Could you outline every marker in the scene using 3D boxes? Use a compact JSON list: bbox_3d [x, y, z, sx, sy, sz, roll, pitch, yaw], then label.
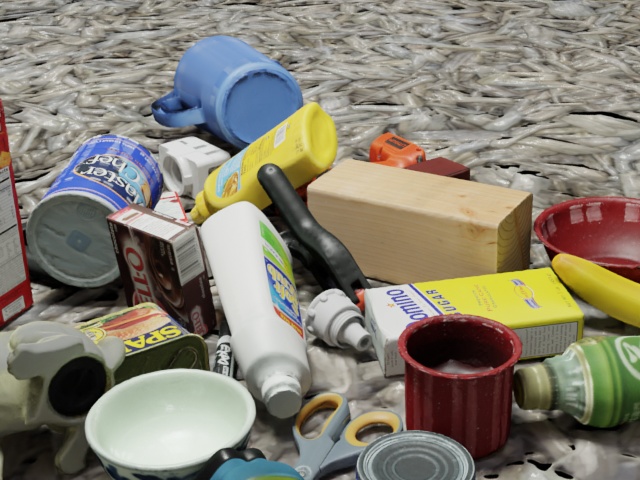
[{"bbox_3d":[-0.082,0.105,0.922,0.020,0.020,0.121,-2,26,1],"label":"marker"}]

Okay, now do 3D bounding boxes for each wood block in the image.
[{"bbox_3d":[0.098,-0.011,1.067,0.206,0.091,0.090,13,29,29],"label":"wood block"}]

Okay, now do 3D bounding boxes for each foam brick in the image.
[{"bbox_3d":[0.124,-0.055,1.199,0.078,0.053,0.051,-18,30,-32],"label":"foam brick"}]

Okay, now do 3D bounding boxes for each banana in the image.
[{"bbox_3d":[0.302,0.054,0.937,0.198,0.069,0.037,11,40,23],"label":"banana"}]

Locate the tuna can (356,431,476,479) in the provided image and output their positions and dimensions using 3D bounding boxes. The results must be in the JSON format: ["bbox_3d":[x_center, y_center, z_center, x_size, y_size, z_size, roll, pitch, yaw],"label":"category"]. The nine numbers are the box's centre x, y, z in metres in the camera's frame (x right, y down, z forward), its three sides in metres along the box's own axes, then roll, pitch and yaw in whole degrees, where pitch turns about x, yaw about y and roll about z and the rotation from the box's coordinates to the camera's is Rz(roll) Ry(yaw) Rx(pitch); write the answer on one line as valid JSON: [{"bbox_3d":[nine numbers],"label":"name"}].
[{"bbox_3d":[0.067,0.172,0.753,0.086,0.034,0.086,-2,26,1],"label":"tuna can"}]

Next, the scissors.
[{"bbox_3d":[0.007,0.172,0.778,0.096,0.016,0.201,1,26,10],"label":"scissors"}]

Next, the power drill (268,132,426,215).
[{"bbox_3d":[0.017,-0.077,1.254,0.187,0.057,0.185,-16,27,-22],"label":"power drill"}]

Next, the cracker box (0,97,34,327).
[{"bbox_3d":[-0.369,-0.031,1.004,0.164,0.214,0.072,8,27,21],"label":"cracker box"}]

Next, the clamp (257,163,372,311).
[{"bbox_3d":[-0.007,0.001,1.022,0.039,0.120,0.172,-38,47,-13],"label":"clamp"}]

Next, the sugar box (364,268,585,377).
[{"bbox_3d":[0.133,0.070,0.946,0.176,0.048,0.093,-5,26,-7],"label":"sugar box"}]

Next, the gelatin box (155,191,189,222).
[{"bbox_3d":[-0.187,-0.020,1.181,0.073,0.030,0.089,-10,28,-13],"label":"gelatin box"}]

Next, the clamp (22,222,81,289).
[{"bbox_3d":[-0.333,0.003,1.136,0.210,0.036,0.164,1,26,1],"label":"clamp"}]

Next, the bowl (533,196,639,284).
[{"bbox_3d":[0.289,0.013,1.040,0.162,0.055,0.162,-2,26,1],"label":"bowl"}]

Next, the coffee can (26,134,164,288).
[{"bbox_3d":[-0.221,-0.032,1.064,0.103,0.103,0.140,0,29,6],"label":"coffee can"}]

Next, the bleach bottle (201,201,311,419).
[{"bbox_3d":[-0.048,0.068,0.929,0.068,0.102,0.251,-30,33,6],"label":"bleach bottle"}]

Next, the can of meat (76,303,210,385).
[{"bbox_3d":[-0.157,0.100,0.899,0.101,0.057,0.084,-17,27,-28],"label":"can of meat"}]

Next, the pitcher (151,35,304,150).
[{"bbox_3d":[-0.112,-0.179,1.348,0.144,0.149,0.243,27,6,-21],"label":"pitcher"}]

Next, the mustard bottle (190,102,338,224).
[{"bbox_3d":[-0.069,-0.068,1.158,0.192,0.058,0.096,-31,33,29],"label":"mustard bottle"}]

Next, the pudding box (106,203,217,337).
[{"bbox_3d":[-0.144,0.030,0.976,0.090,0.113,0.039,18,36,37],"label":"pudding box"}]

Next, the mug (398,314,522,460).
[{"bbox_3d":[0.111,0.109,0.825,0.093,0.081,0.117,9,28,23],"label":"mug"}]
